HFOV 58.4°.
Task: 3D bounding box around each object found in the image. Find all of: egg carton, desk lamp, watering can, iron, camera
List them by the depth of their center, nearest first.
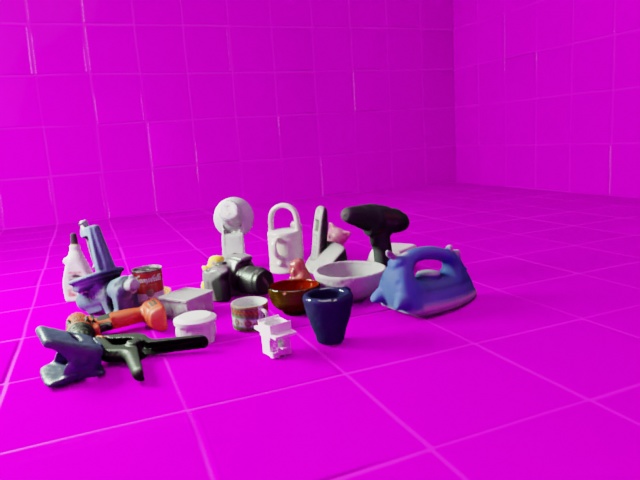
[{"bbox_3d":[0.233,0.073,1.205,0.259,0.141,0.118,-10,12,-31],"label":"iron"},{"bbox_3d":[-0.189,0.088,1.380,0.136,0.101,0.144,6,14,42],"label":"camera"},{"bbox_3d":[0.199,0.052,1.536,0.107,0.069,0.151,4,13,34],"label":"egg carton"},{"bbox_3d":[-0.098,-0.010,1.623,0.101,0.194,0.173,-4,10,-2],"label":"watering can"},{"bbox_3d":[-0.249,-0.015,1.649,0.118,0.213,0.203,-4,10,-3],"label":"desk lamp"}]

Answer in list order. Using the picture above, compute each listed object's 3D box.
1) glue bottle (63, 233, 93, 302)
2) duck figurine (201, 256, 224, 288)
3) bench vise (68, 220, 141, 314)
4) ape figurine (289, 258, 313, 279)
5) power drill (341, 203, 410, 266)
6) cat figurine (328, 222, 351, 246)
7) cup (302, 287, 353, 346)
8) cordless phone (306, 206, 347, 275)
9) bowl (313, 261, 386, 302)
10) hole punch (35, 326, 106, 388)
[{"bbox_3d":[-0.605,0.068,1.429,0.078,0.173,0.037,-4,11,-4],"label":"glue bottle"},{"bbox_3d":[-0.260,0.082,1.480,0.105,0.086,0.077,-12,13,-39],"label":"duck figurine"},{"bbox_3d":[-0.468,0.064,1.273,0.207,0.220,0.122,0,11,19],"label":"bench vise"},{"bbox_3d":[-0.051,0.088,1.357,0.076,0.092,0.078,-1,11,11],"label":"ape figurine"},{"bbox_3d":[0.137,0.011,1.394,0.075,0.208,0.230,6,14,42],"label":"power drill"},{"bbox_3d":[0.035,0.002,1.727,0.067,0.118,0.127,-13,14,-40],"label":"cat figurine"},{"bbox_3d":[0.023,0.138,1.049,0.091,0.095,0.118,3,12,33],"label":"cup"},{"bbox_3d":[0.014,0.005,1.528,0.094,0.185,0.147,-8,11,-23],"label":"cordless phone"},{"bbox_3d":[0.070,0.099,1.304,0.167,0.075,0.167,-3,10,1],"label":"bowl"},{"bbox_3d":[-0.418,0.184,0.961,0.101,0.091,0.108,-10,12,-32],"label":"hole punch"}]
